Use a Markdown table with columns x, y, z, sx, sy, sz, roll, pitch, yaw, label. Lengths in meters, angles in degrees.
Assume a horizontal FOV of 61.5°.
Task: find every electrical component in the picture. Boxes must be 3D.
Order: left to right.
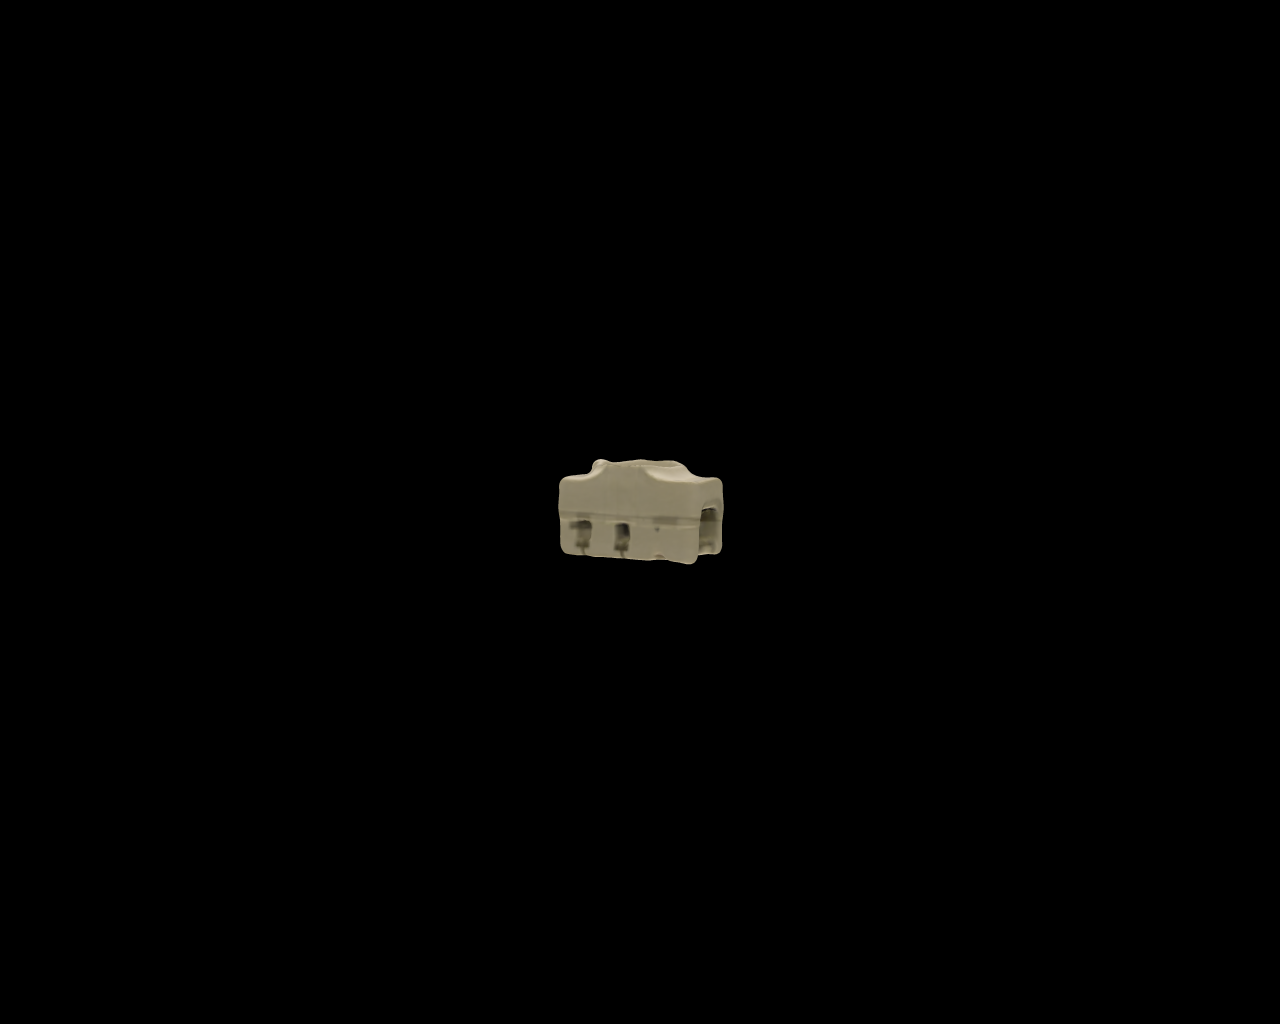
| x | y | z | sx | sy | sz | roll | pitch | yaw | label |
| --- | --- | --- | --- | --- | --- | --- | --- | --- | --- |
| 0.001 | -0.003 | 0.650 | 0.089 | 0.055 | 0.050 | 3 | 8 | 26 | electrical component |
